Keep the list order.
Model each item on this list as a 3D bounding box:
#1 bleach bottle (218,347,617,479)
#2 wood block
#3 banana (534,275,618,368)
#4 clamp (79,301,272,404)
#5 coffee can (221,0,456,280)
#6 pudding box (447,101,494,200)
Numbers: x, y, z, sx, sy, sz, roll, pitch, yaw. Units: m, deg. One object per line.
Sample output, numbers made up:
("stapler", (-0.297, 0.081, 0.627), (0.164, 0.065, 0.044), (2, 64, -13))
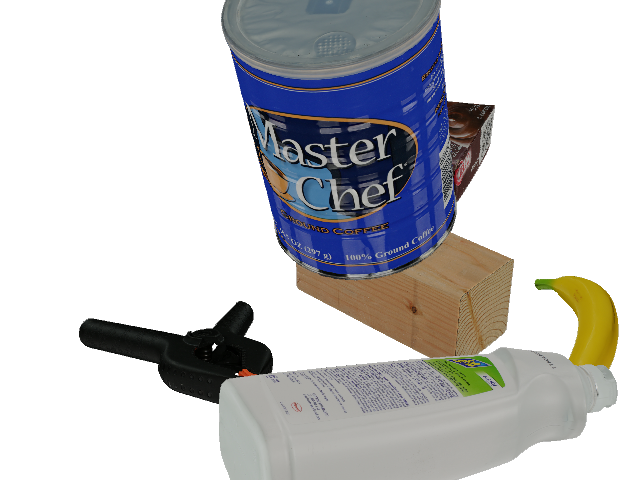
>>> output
("bleach bottle", (0.071, 0.109, 0.647), (0.250, 0.068, 0.103), (-6, 22, -19))
("wood block", (0.079, 0.035, 1.072), (0.206, 0.091, 0.090), (26, 41, 35))
("banana", (0.254, 0.086, 1.028), (0.070, 0.037, 0.197), (-28, 23, 18))
("clamp", (-0.092, 0.093, 0.909), (0.164, 0.036, 0.210), (-9, 16, -33))
("coffee can", (0.014, -0.064, 0.541), (0.103, 0.102, 0.140), (0, -43, 12))
("pudding box", (0.072, -0.070, 0.789), (0.090, 0.039, 0.113), (9, 28, 20))
